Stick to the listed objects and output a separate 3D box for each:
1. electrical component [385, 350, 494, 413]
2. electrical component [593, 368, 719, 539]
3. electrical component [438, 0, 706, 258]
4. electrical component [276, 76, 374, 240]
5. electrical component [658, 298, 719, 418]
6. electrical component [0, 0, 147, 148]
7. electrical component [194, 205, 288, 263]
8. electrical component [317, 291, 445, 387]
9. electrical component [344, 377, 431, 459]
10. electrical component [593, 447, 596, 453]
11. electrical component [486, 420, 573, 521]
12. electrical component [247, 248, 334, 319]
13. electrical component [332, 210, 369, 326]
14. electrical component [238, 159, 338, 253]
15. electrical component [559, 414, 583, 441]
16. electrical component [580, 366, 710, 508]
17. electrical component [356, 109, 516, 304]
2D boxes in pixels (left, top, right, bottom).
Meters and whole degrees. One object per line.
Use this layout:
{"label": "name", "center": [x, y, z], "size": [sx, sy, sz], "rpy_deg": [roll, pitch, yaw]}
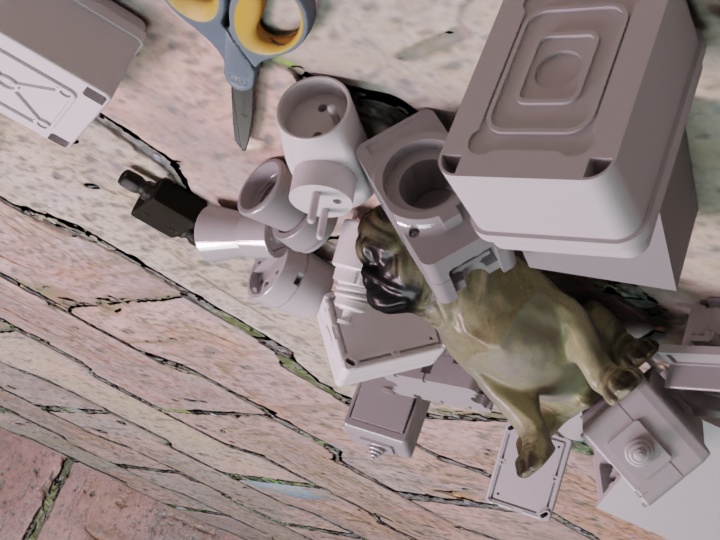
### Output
{"label": "electrical component", "center": [0.069, 0.075, 0.881], "size": [0.089, 0.055, 0.050], "rpy_deg": [8, 155, 31]}
{"label": "electrical component", "center": [0.282, 0.157, 0.802], "size": [0.186, 0.060, 0.105], "rpy_deg": [25, 120, -9]}
{"label": "electrical component", "center": [0.091, -0.066, 0.447], "size": [0.078, 0.113, 0.057], "rpy_deg": [6, 151, 35]}
{"label": "electrical component", "center": [-0.020, -0.057, 0.619], "size": [0.043, 0.079, 0.077], "rpy_deg": [1, 153, 15]}
{"label": "electrical component", "center": [0.256, 0.055, 0.649], "size": [0.121, 0.063, 0.079], "rpy_deg": [-1, 150, 45]}
{"label": "electrical component", "center": [-0.196, -0.132, 0.633], "size": [0.109, 0.056, 0.109], "rpy_deg": [30, 157, -20]}
{"label": "electrical component", "center": [-0.085, -0.027, 0.806], "size": [0.065, 0.044, 0.044], "rpy_deg": [2, 152, 30]}
{"label": "electrical component", "center": [0.021, 0.045, 0.814], "size": [0.096, 0.061, 0.061], "rpy_deg": [-12, 162, -13]}
{"label": "electrical component", "center": [0.026, 0.127, 0.989], "size": [0.062, 0.096, 0.061], "rpy_deg": [15, 158, 15]}
{"label": "electrical component", "center": [0.224, 0.148, 0.929], "size": [0.081, 0.043, 0.043], "rpy_deg": [33, 156, -27]}
{"label": "electrical component", "center": [0.162, 0.175, 1.004], "size": [0.062, 0.096, 0.061], "rpy_deg": [16, -174, 14]}
{"label": "electrical component", "center": [-0.053, 0.007, 0.837], "size": [0.047, 0.055, 0.055], "rpy_deg": [29, 158, -27]}
{"label": "electrical component", "center": [0.000, 0.000, 0.744], "size": [0.040, 0.078, 0.040], "rpy_deg": [15, 178, 1]}
{"label": "electrical component", "center": [-0.048, -0.042, 0.726], "size": [0.055, 0.045, 0.045], "rpy_deg": [36, 154, -34]}
{"label": "electrical component", "center": [0.164, 0.102, 0.872], "size": [0.079, 0.044, 0.077], "rpy_deg": [17, 158, 11]}
{"label": "electrical component", "center": [0.185, 0.105, 0.695], "size": [0.061, 0.061, 0.096], "rpy_deg": [49, -171, 6]}
{"label": "electrical component", "center": [0.041, -0.037, 0.589], "size": [0.089, 0.050, 0.055], "rpy_deg": [61, 180, 31]}
